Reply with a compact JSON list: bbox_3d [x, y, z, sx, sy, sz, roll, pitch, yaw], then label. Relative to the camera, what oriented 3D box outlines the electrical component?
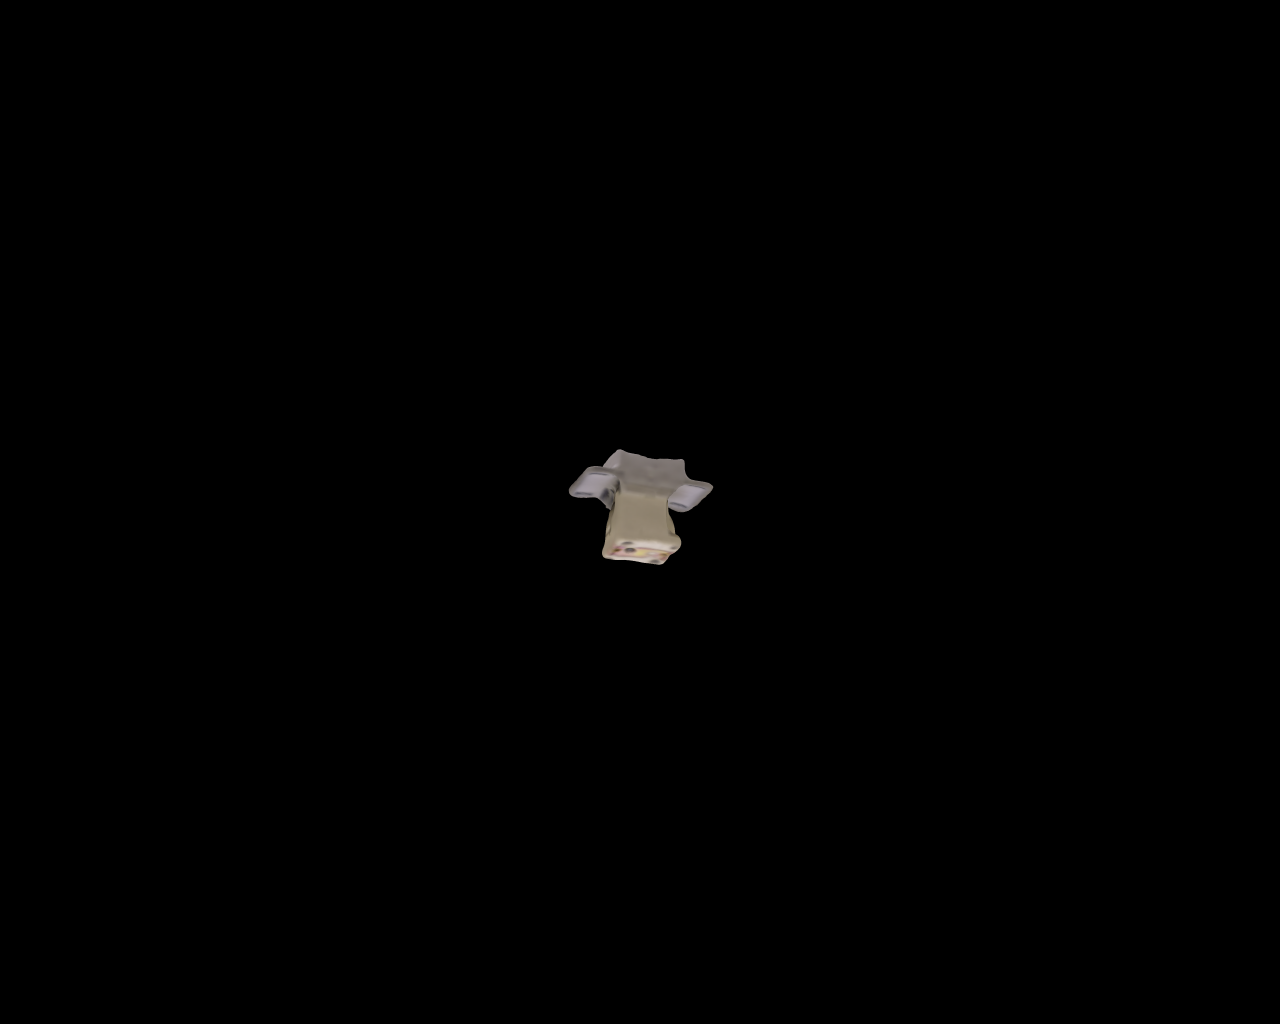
[{"bbox_3d":[0.001,-0.003,0.650,0.081,0.064,0.042,8,-24,-18],"label":"electrical component"}]
